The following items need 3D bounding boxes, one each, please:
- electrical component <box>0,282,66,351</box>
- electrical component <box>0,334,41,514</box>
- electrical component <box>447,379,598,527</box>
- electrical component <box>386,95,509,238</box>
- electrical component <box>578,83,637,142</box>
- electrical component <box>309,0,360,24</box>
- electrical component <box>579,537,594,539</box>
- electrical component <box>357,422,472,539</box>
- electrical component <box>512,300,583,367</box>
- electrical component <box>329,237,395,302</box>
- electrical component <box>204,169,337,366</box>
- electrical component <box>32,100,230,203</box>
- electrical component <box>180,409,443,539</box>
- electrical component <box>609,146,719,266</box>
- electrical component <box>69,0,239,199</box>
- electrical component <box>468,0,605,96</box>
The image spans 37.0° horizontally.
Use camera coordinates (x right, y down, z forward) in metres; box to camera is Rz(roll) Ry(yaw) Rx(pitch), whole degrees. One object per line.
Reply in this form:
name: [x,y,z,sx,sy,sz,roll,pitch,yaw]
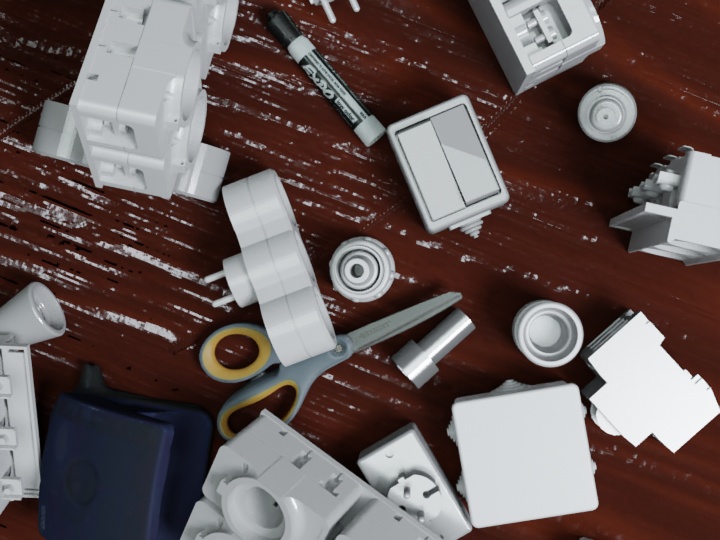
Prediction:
electrical component: [-0.255,0.042,0.788,0.065,0.044,0.044,-27,89,8]
electrical component: [-0.272,0.112,0.759,0.079,0.063,0.121,2,110,4]
electrical component: [0.115,0.127,0.762,0.100,0.048,0.099,-10,90,3]
electrical component: [0.064,-0.067,0.757,0.062,0.061,0.096,-23,89,3]
electrical component: [0.171,-0.108,0.745,0.040,0.078,0.040,3,102,13]
electrical component: [-0.026,-0.215,0.767,0.066,0.047,0.076,-25,88,4]
electrical component: [0.187,0.235,0.759,0.077,0.047,0.065,15,91,3]
electrical component: [0.038,0.158,0.753,0.047,0.076,0.083,-31,89,3]
electrical component: [0.131,0.044,0.756,0.045,0.055,0.045,0,91,3]
electrical component: [0.000,0.000,0.761,0.048,0.062,0.048,0,91,4]
electrical component: [-0.073,0.003,0.760,0.074,0.052,0.138,-21,76,3]
electrical component: [-0.160,-0.102,0.774,0.138,0.052,0.073,16,92,2]
electrical component: [-0.025,0.197,0.725,0.186,0.060,0.105,34,122,14]
electrical component: [0.219,-0.041,0.718,0.079,0.121,0.063,13,89,3]
electrical component: [-0.127,-0.154,0.713,0.060,0.105,0.186,12,67,0]
electrical component: [0.105,-0.206,0.739,0.062,0.089,0.150,-26,89,3]
